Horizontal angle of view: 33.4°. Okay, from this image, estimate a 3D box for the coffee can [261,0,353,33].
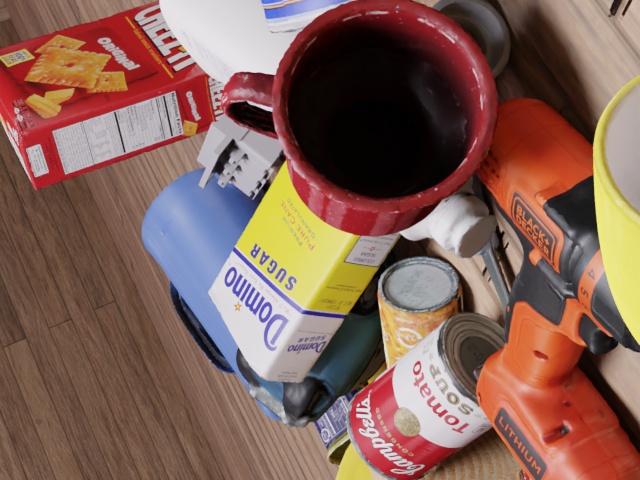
[{"bbox_3d":[0.003,-0.178,0.489,0.103,0.102,0.140,28,138,67],"label":"coffee can"}]

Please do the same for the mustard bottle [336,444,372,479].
[{"bbox_3d":[0.066,0.214,0.855,0.058,0.096,0.191,9,156,23],"label":"mustard bottle"}]

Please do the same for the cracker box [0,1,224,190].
[{"bbox_3d":[-0.204,-0.151,1.034,0.164,0.213,0.072,52,157,44],"label":"cracker box"}]

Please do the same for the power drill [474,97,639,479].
[{"bbox_3d":[0.128,0.051,0.487,0.188,0.057,0.184,87,160,-45],"label":"power drill"}]

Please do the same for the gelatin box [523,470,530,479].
[{"bbox_3d":[0.145,0.138,0.602,0.073,0.030,0.089,49,157,50],"label":"gelatin box"}]

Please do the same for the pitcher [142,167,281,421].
[{"bbox_3d":[-0.065,0.057,1.018,0.243,0.145,0.149,54,175,33],"label":"pitcher"}]

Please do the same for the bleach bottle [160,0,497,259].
[{"bbox_3d":[0.008,-0.073,0.613,0.251,0.068,0.102,46,180,32],"label":"bleach bottle"}]

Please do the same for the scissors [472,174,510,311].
[{"bbox_3d":[0.083,-0.013,0.623,0.096,0.016,0.202,34,144,67],"label":"scissors"}]

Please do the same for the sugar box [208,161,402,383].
[{"bbox_3d":[-0.005,0.001,0.707,0.176,0.048,0.093,-57,46,23],"label":"sugar box"}]

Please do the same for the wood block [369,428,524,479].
[{"bbox_3d":[0.109,0.228,0.740,0.090,0.090,0.206,40,149,60],"label":"wood block"}]

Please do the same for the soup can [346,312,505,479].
[{"bbox_3d":[0.071,0.097,0.650,0.102,0.068,0.068,-47,63,42],"label":"soup can"}]

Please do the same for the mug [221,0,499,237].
[{"bbox_3d":[0.014,-0.050,0.473,0.081,0.117,0.093,98,-178,-78],"label":"mug"}]

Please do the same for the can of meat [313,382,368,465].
[{"bbox_3d":[0.030,0.141,0.894,0.102,0.057,0.084,29,-154,-53],"label":"can of meat"}]

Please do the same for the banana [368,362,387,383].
[{"bbox_3d":[0.041,0.079,0.861,0.198,0.037,0.070,60,165,24],"label":"banana"}]
